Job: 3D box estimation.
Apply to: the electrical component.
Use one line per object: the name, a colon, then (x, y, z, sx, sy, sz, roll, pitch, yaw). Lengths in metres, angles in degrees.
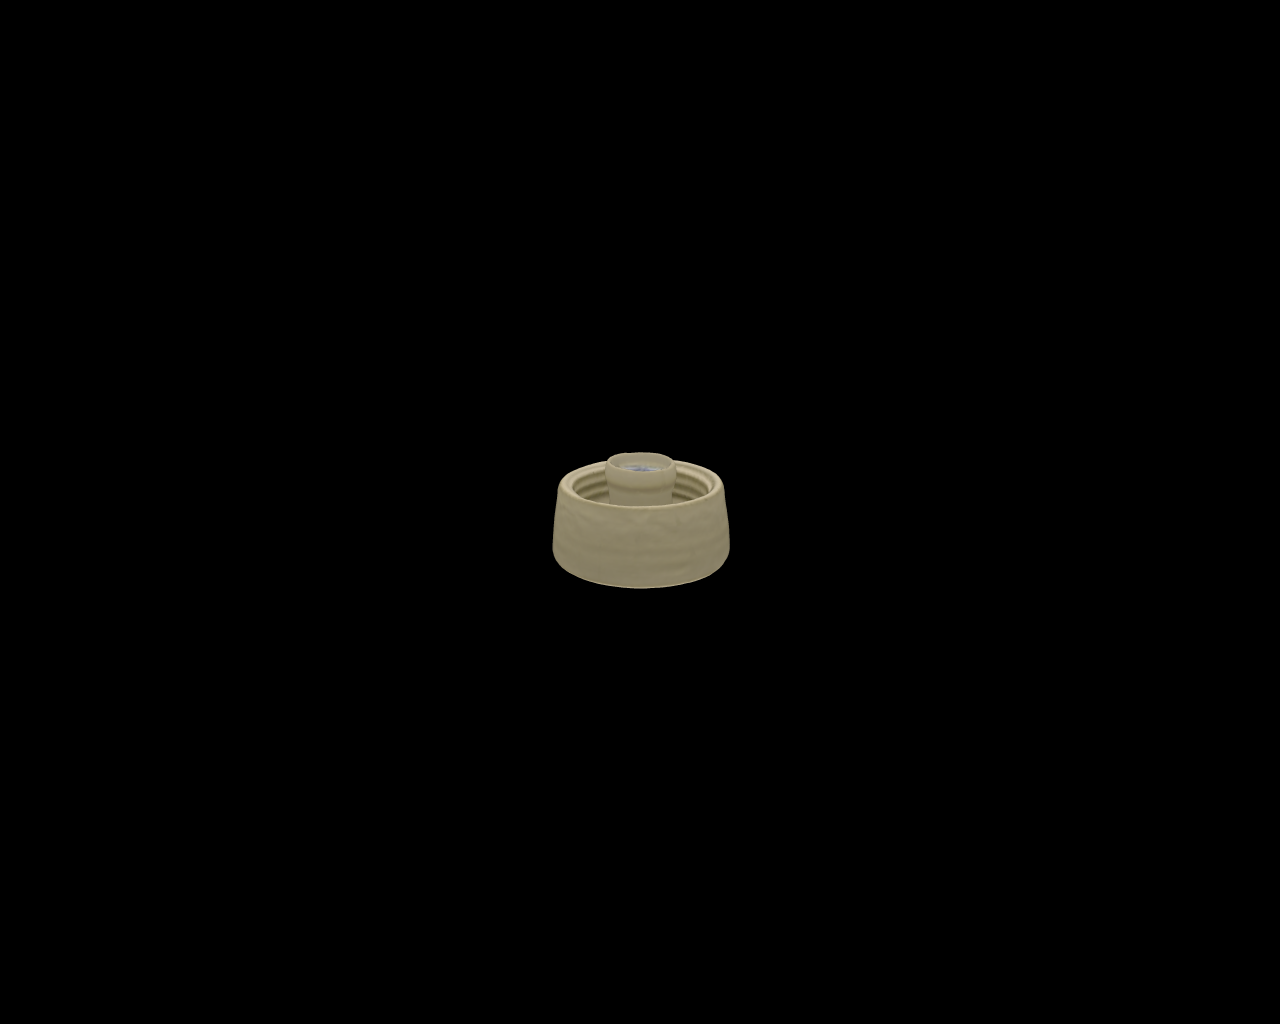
electrical component: (0.001, -0.003, 0.650, 0.108, 0.060, 0.108, 0, 20, 0)
